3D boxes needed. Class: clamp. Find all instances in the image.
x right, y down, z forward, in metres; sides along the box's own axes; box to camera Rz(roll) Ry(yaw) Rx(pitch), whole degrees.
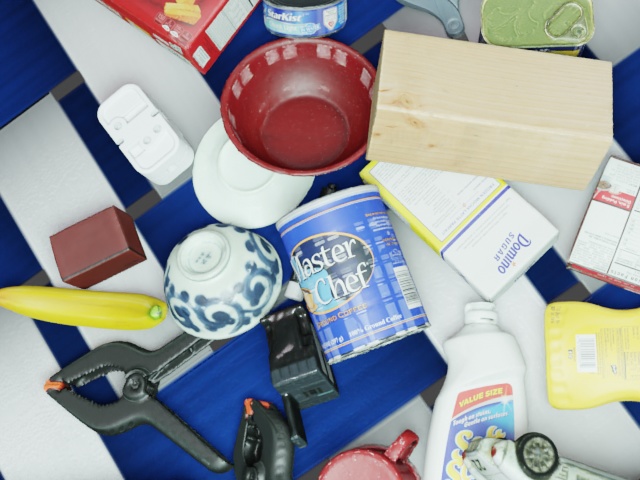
[{"bbox_3d":[-0.043,0.221,0.974,0.120,0.039,0.171,-28,55,39],"label":"clamp"},{"bbox_3d":[-0.170,0.154,1.045,0.210,0.036,0.164,-9,66,12],"label":"clamp"}]

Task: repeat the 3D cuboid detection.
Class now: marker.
[{"bbox_3d":[-0.007,0.001,1.054,0.020,0.020,0.121,17,83,16],"label":"marker"}]

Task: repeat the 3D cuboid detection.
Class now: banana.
[{"bbox_3d":[-0.227,0.065,1.067,0.198,0.069,0.037,1,68,23],"label":"banana"}]

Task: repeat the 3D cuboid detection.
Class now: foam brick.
[{"bbox_3d":[-0.226,0.009,1.086,0.078,0.053,0.051,-25,74,5],"label":"foam brick"}]

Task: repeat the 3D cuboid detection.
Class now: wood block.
[{"bbox_3d":[0.152,-0.116,0.971,0.206,0.090,0.091,8,62,0],"label":"wood block"}]

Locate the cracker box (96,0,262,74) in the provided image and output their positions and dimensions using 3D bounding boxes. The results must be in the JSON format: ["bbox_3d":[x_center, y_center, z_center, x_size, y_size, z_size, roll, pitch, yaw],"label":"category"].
[{"bbox_3d":[-0.128,-0.309,1.121,0.164,0.072,0.213,36,87,17],"label":"cracker box"}]

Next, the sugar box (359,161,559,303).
[{"bbox_3d":[0.131,-0.032,1.016,0.093,0.048,0.176,-44,75,-1],"label":"sugar box"}]

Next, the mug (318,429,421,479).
[{"bbox_3d":[0.050,0.220,0.961,0.093,0.081,0.117,39,89,18],"label":"mug"}]

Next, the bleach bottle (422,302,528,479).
[{"bbox_3d":[0.136,0.181,0.959,0.102,0.068,0.251,1,76,6],"label":"bleach bottle"}]

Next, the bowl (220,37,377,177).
[{"bbox_3d":[-0.015,-0.121,1.050,0.162,0.055,0.162,-1,64,1],"label":"bowl"}]

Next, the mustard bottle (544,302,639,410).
[{"bbox_3d":[0.297,0.101,0.941,0.192,0.058,0.096,-2,78,13],"label":"mustard bottle"}]

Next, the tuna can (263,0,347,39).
[{"bbox_3d":[-0.015,-0.233,1.074,0.086,0.086,0.034,7,123,14],"label":"tuna can"}]

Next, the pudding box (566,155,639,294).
[{"bbox_3d":[0.287,-0.011,0.978,0.090,0.039,0.113,21,85,16],"label":"pudding box"}]

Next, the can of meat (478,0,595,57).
[{"bbox_3d":[0.200,-0.191,1.006,0.102,0.084,0.057,-2,76,4],"label":"can of meat"}]

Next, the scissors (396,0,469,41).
[{"bbox_3d":[0.115,-0.217,1.074,0.096,0.016,0.202,-7,77,13],"label":"scissors"}]

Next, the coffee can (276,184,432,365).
[{"bbox_3d":[0.030,0.032,0.986,0.103,0.102,0.140,-22,82,8],"label":"coffee can"}]
